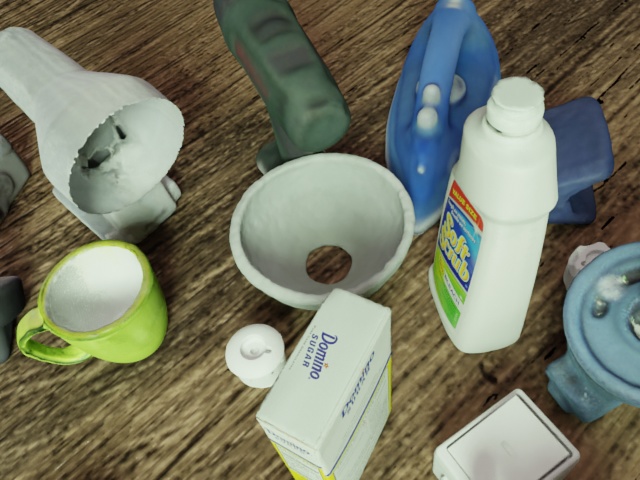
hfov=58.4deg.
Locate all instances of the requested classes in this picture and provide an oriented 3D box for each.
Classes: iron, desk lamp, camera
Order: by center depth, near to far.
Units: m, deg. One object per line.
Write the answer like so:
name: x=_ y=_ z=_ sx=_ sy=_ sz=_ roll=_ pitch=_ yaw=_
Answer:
desk lamp: x=-0.215 y=-0.087 z=0.546 sx=0.202 sy=0.118 sz=0.214 roll=33 pitch=-25 yaw=28
iron: x=0.122 y=-0.147 z=0.582 sx=0.118 sy=0.258 sz=0.142 roll=8 pitch=-34 yaw=15
camera: x=-0.427 y=-0.062 z=0.631 sx=0.136 sy=0.143 sz=0.101 roll=7 pitch=-34 yaw=14

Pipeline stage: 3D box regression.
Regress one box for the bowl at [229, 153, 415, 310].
bowl: x=0.005 y=0.002 z=0.534 sx=0.167 sy=0.167 sz=0.075 roll=0 pitch=-36 yaw=9

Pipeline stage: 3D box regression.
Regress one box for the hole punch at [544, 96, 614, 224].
hole punch: x=0.216 y=-0.074 z=0.546 sx=0.101 sy=0.108 sz=0.091 roll=1 pitch=-36 yaw=9

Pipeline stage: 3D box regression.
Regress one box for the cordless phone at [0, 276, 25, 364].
cordless phone: x=-0.364 y=0.043 z=0.492 sx=0.147 sy=0.094 sz=0.185 roll=-18 pitch=-37 yaw=-4

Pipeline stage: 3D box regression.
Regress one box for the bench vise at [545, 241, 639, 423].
bench vise: x=0.256 y=0.023 z=0.389 sx=0.121 sy=0.208 sz=0.220 roll=39 pitch=-22 yaw=30

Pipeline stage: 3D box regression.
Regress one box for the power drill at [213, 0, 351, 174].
power drill: x=-0.040 y=-0.142 z=0.562 sx=0.076 sy=0.229 sz=0.209 roll=-27 pitch=-35 yaw=-10
